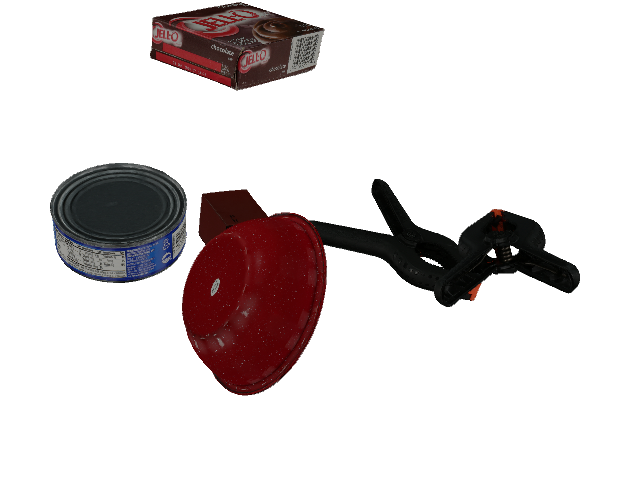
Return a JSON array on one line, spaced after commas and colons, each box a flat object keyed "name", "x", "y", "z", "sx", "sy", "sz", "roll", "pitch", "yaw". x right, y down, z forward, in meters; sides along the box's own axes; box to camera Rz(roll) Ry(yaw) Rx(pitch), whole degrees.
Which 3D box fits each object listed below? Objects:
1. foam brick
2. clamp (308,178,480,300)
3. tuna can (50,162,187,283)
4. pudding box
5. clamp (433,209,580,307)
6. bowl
[{"name": "foam brick", "x": -0.089, "y": -0.012, "z": 1.103, "sx": 0.052, "sy": 0.051, "sz": 0.078, "roll": -5, "pitch": 30, "yaw": -24}, {"name": "clamp", "x": 0.092, "y": 0.008, "z": 1.258, "sx": 0.210, "sy": 0.036, "sz": 0.164, "roll": 38, "pitch": 42, "yaw": 26}, {"name": "tuna can", "x": -0.129, "y": -0.012, "z": 0.686, "sx": 0.086, "sy": 0.034, "sz": 0.086, "roll": 3, "pitch": 39, "yaw": -3}, {"name": "pudding box", "x": -0.066, "y": -0.157, "z": 0.850, "sx": 0.090, "sy": 0.039, "sz": 0.113, "roll": 24, "pitch": 27, "yaw": 27}, {"name": "clamp", "x": 0.172, "y": 0.012, "z": 0.952, "sx": 0.120, "sy": 0.039, "sz": 0.171, "roll": 1, "pitch": 25, "yaw": 16}, {"name": "bowl", "x": -0.067, "y": 0.045, "z": 0.890, "sx": 0.055, "sy": 0.162, "sz": 0.162, "roll": 22, "pitch": -13, "yaw": -36}]
